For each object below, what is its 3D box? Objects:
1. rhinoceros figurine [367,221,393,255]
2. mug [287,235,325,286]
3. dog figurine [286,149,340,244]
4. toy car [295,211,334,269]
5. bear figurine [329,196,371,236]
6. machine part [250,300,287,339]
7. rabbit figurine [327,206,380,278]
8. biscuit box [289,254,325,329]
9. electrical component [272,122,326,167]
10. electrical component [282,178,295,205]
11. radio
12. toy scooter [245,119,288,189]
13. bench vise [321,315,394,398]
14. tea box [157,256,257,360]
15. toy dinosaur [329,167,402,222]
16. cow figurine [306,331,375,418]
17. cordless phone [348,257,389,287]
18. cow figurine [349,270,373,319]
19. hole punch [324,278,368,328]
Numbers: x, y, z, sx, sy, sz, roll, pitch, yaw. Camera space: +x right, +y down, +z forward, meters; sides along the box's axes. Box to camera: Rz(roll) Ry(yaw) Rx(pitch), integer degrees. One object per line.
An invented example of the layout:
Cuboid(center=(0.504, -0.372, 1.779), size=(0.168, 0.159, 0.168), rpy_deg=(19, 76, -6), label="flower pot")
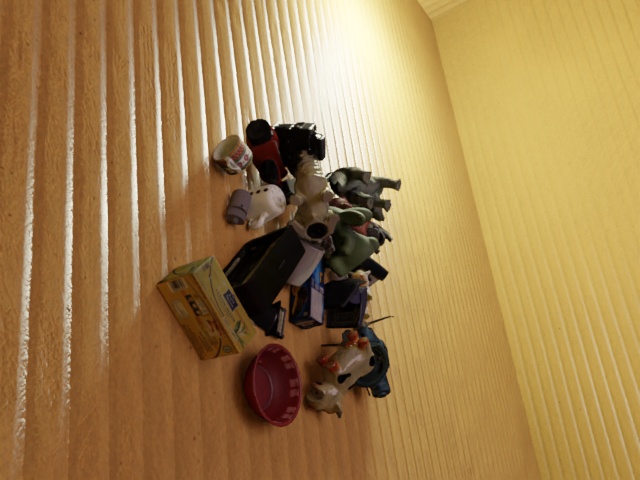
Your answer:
Cuboid(center=(0.162, -0.021, 1.633), size=(0.112, 0.073, 0.190), rpy_deg=(50, 8, -2), label="rhinoceros figurine")
Cuboid(center=(-0.057, 0.047, 1.260), size=(0.080, 0.110, 0.107), rpy_deg=(22, 97, -50), label="mug")
Cuboid(center=(-0.022, -0.106, 1.286), size=(0.191, 0.121, 0.172), rpy_deg=(-98, -168, -51), label="dog figurine")
Cuboid(center=(-0.003, -0.004, 1.416), size=(0.201, 0.056, 0.073), rpy_deg=(56, 33, -28), label="toy car")
Cuboid(center=(0.062, -0.066, 1.465), size=(0.195, 0.120, 0.132), rpy_deg=(68, 30, -48), label="bear figurine")
Cuboid(center=(-0.117, 0.157, 1.148), size=(0.138, 0.039, 0.084), rpy_deg=(40, 50, -47), label="machine part")
Cuboid(center=(0.056, -0.016, 1.330), size=(0.170, 0.159, 0.121), rpy_deg=(53, 23, -1), label="rabbit figurine")
Cuboid(center=(-0.030, 0.109, 1.298), size=(0.059, 0.063, 0.203), rpy_deg=(39, 42, -44), label="biscuit box")
Cuboid(center=(-0.051, -0.236, 1.352), size=(0.058, 0.134, 0.114), rpy_deg=(-59, 149, -53), label="electrical component")
Cuboid(center=(-0.064, -0.123, 1.389), size=(0.102, 0.045, 0.078), rpy_deg=(-17, 91, -61), label="electrical component")
Cuboid(center=(-0.129, 0.066, 1.079), size=(0.073, 0.131, 0.230), rpy_deg=(61, 31, -18), label="radio")
Cuboid(center=(-0.122, -0.195, 1.297), size=(0.135, 0.075, 0.184), rpy_deg=(59, 11, -65), label="toy scooter")
Cuboid(center=(0.114, 0.285, 1.395), size=(0.240, 0.129, 0.224), rpy_deg=(43, 37, -47), label="bench vise")
Cuboid(center=(-0.200, 0.123, 0.958), size=(0.169, 0.098, 0.068), rpy_deg=(64, 32, -17), label="tea box")
Cuboid(center=(0.100, -0.155, 1.562), size=(0.404, 0.192, 0.131), rpy_deg=(17, 86, -54), label="toy dinosaur")
Cuboid(center=(0.047, 0.317, 1.239), size=(0.195, 0.086, 0.127), rpy_deg=(-36, 111, -23), label="cow figurine")
Cuboid(center=(0.117, 0.037, 1.594), size=(0.146, 0.089, 0.184), rpy_deg=(35, 26, -47), label="cordless phone")
Cuboid(center=(0.109, 0.131, 1.463), size=(0.098, 0.068, 0.167), rpy_deg=(-82, 175, -47), label="cow figurine")
Cuboid(center=(0.060, 0.161, 1.362), size=(0.092, 0.142, 0.116), rpy_deg=(57, 46, -21), label="hole punch")
